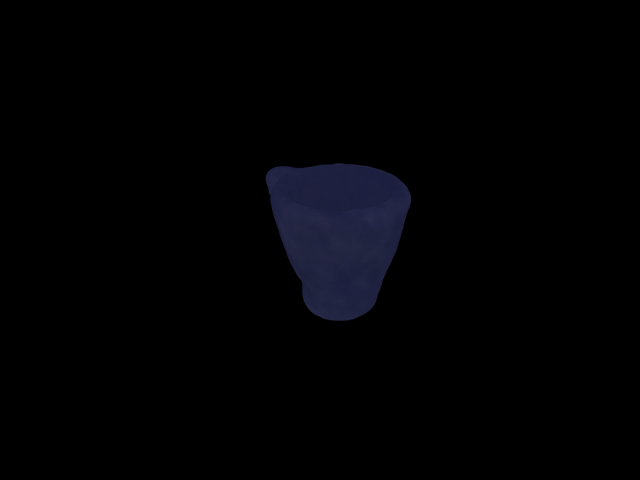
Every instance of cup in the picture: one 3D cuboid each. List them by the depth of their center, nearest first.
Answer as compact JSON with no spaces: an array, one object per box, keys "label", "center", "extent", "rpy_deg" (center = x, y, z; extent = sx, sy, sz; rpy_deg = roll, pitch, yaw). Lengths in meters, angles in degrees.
[{"label":"cup","center":[0.004,0.001,0.400],"extent":[0.117,0.095,0.092],"rpy_deg":[25,37,39]}]
